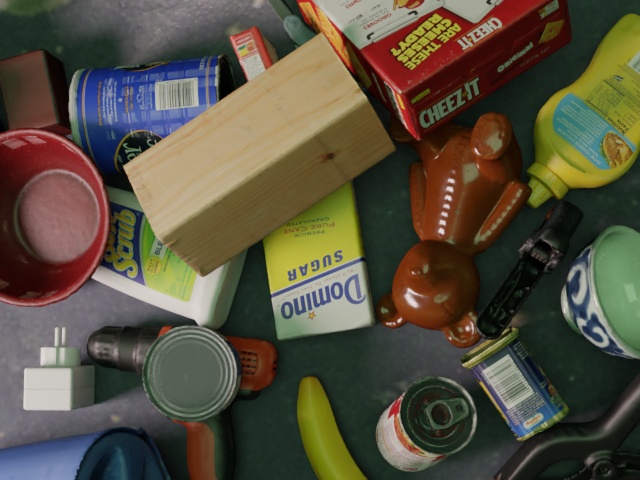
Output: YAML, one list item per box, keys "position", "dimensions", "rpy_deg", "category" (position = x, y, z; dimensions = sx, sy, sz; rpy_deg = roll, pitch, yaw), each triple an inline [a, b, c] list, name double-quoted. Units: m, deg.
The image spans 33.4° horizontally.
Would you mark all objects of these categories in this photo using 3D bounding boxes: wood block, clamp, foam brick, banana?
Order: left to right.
- position: [-0.278, -0.139, 1.048]
  dimensions: [0.051, 0.053, 0.078]
  rpy_deg: [-15, 82, 5]
  category: "foam brick"
- position: [-0.051, -0.070, 0.922]
  dimensions: [0.206, 0.090, 0.090]
  rpy_deg: [-33, 57, 4]
  category: "wood block"
- position: [0.035, 0.217, 0.989]
  dimensions: [0.198, 0.037, 0.069]
  rpy_deg: [45, 70, 6]
  category: "banana"
- position: [0.187, 0.019, 0.933]
  dimensions: [0.039, 0.171, 0.120]
  rpy_deg: [43, 116, 7]
  category: "clamp"
- position: [0.257, 0.197, 0.944]
  dimensions: [0.210, 0.036, 0.164]
  rpy_deg: [-30, 113, 16]
  category: "clamp"

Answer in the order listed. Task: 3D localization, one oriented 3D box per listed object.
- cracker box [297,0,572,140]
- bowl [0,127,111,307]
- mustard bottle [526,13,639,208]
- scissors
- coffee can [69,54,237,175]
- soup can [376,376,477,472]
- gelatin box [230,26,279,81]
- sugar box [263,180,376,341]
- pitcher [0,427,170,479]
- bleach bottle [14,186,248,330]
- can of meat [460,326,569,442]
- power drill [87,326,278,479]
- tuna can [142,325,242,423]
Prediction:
- position: [0.092, -0.206, 0.944]
  dimensions: [0.164, 0.072, 0.214]
  rpy_deg: [-34, 50, -4]
  category: "cracker box"
- position: [-0.253, -0.021, 0.975]
  dimensions: [0.162, 0.055, 0.162]
  rpy_deg: [0, 92, 15]
  category: "bowl"
- position: [0.253, -0.106, 0.975]
  dimensions: [0.096, 0.058, 0.191]
  rpy_deg: [41, 91, 4]
  category: "mustard bottle"
- position: [-0.005, -0.209, 1.038]
  dimensions: [0.096, 0.016, 0.202]
  rpy_deg: [-19, 83, 3]
  category: "scissors"
- position: [-0.152, -0.117, 1.005]
  dimensions: [0.140, 0.102, 0.103]
  rpy_deg: [-5, 85, 6]
  category: "coffee can"
- position: [0.092, 0.165, 0.942]
  dimensions: [0.068, 0.102, 0.068]
  rpy_deg: [3, 69, -9]
  category: "soup can"
- position: [-0.051, -0.152, 1.002]
  dimensions: [0.030, 0.089, 0.073]
  rpy_deg: [-22, 83, 6]
  category: "gelatin box"
- position: [-0.006, 0.001, 1.005]
  dimensions: [0.093, 0.048, 0.176]
  rpy_deg: [-10, 83, 7]
  category: "sugar box"
- position: [-0.264, 0.249, 0.939]
  dimensions: [0.243, 0.149, 0.145]
  rpy_deg: [-12, 81, 28]
  category: "pitcher"
- position: [-0.200, 0.002, 1.023]
  dimensions: [0.251, 0.068, 0.102]
  rpy_deg: [16, 88, 11]
  category: "bleach bottle"
- position: [0.171, 0.127, 0.945]
  dimensions: [0.057, 0.102, 0.084]
  rpy_deg: [-34, 84, 3]
  category: "can of meat"
- position: [-0.138, 0.175, 1.001]
  dimensions: [0.184, 0.057, 0.187]
  rpy_deg: [5, 87, 10]
  category: "power drill"
- position: [-0.114, 0.120, 0.959]
  dimensions: [0.086, 0.033, 0.086]
  rpy_deg: [-1, 83, 6]
  category: "tuna can"
